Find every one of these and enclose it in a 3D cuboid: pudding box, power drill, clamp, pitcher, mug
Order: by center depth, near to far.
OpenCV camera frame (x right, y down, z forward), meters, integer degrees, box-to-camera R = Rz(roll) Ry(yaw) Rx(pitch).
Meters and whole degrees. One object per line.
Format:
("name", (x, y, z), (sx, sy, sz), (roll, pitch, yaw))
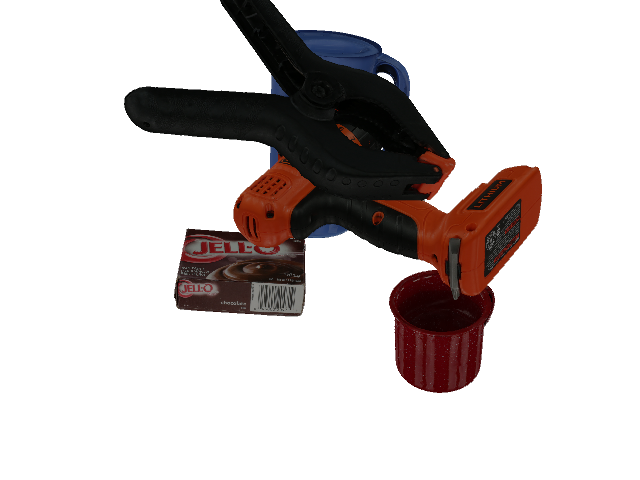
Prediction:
("clamp", (-0.015, -0.066, 0.565), (0.171, 0.120, 0.039), (34, -28, 7))
("power drill", (0.058, -0.038, 0.764), (0.188, 0.057, 0.184), (17, 44, 31))
("pudding box", (-0.070, 0.027, 0.954), (0.113, 0.039, 0.090), (5, 29, -4))
("mug", (0.120, 0.082, 1.005), (0.117, 0.081, 0.093), (-30, 45, -31))
("pitcher", (0.008, -0.129, 1.312), (0.144, 0.243, 0.149), (-9, 27, -29))
